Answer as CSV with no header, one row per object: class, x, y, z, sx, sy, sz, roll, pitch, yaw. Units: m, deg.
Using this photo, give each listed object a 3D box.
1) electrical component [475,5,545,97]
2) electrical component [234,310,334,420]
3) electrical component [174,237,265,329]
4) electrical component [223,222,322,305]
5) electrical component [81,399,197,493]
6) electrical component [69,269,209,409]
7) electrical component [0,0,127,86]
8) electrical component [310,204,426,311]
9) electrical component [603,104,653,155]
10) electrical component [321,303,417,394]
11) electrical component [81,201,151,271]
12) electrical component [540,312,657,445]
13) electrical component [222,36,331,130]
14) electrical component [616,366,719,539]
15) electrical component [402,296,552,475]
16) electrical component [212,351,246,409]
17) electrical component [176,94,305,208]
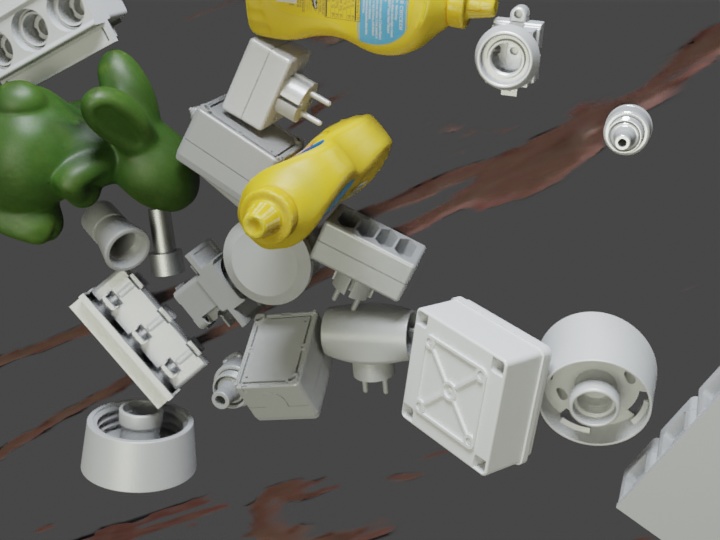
electrical component,0.113,-0.161,0.803,0.048,0.055,0.066,10,113,15
electrical component,-0.061,0.081,0.946,0.062,0.096,0.061,-5,137,21
electrical component,-0.129,0.017,0.965,0.064,0.042,0.081,-35,95,29
electrical component,-0.073,-0.014,0.928,0.080,0.051,0.080,7,112,17
electrical component,-0.207,0.157,1.013,0.108,0.108,0.060,10,107,16
electrical component,-0.200,0.059,0.990,0.063,0.079,0.121,-40,94,-2
electrical component,-0.265,-0.208,0.914,0.121,0.063,0.078,-21,102,25
electrical component,0.000,0.000,0.907,0.083,0.047,0.075,27,117,3
electrical component,0.197,-0.101,0.794,0.035,0.061,0.035,7,112,17
electrical component,0.011,0.072,0.936,0.077,0.043,0.079,2,111,19
electrical component,-0.223,-0.034,0.968,0.065,0.044,0.044,42,124,39
electrical component,0.193,0.092,0.882,0.099,0.064,0.099,7,125,10
electrical component,-0.060,-0.145,0.875,0.077,0.047,0.065,31,117,6
electrical component,0.288,0.151,0.859,0.089,0.061,0.150,35,117,4
electrical component,0.093,0.093,0.882,0.109,0.056,0.108,32,123,44
electrical component,-0.115,0.106,0.983,0.048,0.062,0.048,7,112,17
electrical component,-0.107,-0.101,0.901,0.096,0.061,0.061,34,118,4
